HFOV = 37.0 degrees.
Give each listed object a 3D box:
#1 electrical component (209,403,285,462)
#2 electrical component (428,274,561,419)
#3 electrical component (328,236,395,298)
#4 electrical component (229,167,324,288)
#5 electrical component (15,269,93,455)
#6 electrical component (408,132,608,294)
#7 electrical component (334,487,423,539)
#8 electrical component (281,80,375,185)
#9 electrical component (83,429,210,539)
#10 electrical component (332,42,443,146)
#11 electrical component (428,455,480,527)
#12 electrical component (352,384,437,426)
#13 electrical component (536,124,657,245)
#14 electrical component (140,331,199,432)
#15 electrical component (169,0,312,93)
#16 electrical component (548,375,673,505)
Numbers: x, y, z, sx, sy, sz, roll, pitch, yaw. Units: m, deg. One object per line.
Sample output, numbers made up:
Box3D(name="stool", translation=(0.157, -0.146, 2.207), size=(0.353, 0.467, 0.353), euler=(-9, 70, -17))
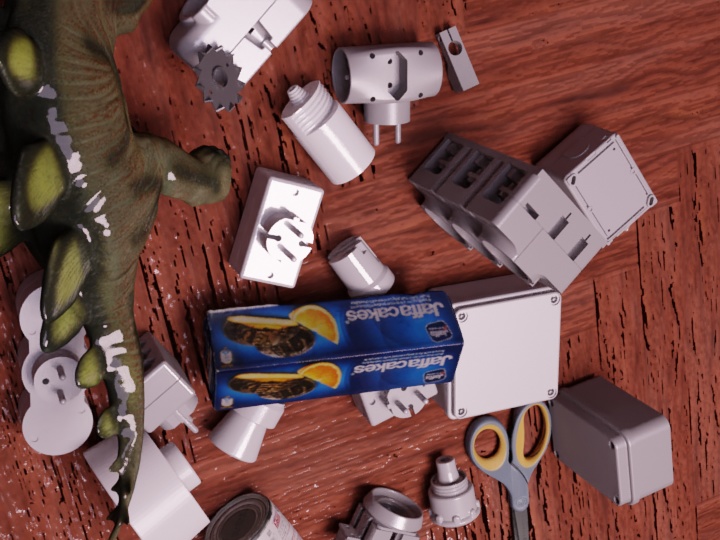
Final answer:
Box3D(name="electrical component", translation=(-0.093, 0.124, 0.889), size=(0.045, 0.045, 0.055), euler=(28, 94, -28))
Box3D(name="electrical component", translation=(0.118, 0.065, 0.949), size=(0.109, 0.056, 0.108), euler=(-9, 111, -20))
Box3D(name="electrical component", translation=(0.000, 0.000, 0.888), size=(0.040, 0.040, 0.046), euler=(-40, 113, -6))
Box3D(name="electrical component", translation=(-0.060, -0.028, 0.832), size=(0.047, 0.076, 0.083), euler=(12, 103, -26))
Box3D(name="electrical component", translation=(-0.225, 0.075, 0.800), size=(0.052, 0.074, 0.138), euler=(-3, 109, -22))
Box3D(name="electrical component", translation=(0.110, -0.045, 0.854), size=(0.061, 0.150, 0.089), euler=(-49, 119, -2))
Box3D(name="electrical component", translation=(0.022, 0.234, 0.968), size=(0.078, 0.058, 0.057), euler=(18, 103, -27))
Box3D(name="electrical component", translation=(-0.029, -0.110, 0.834), size=(0.043, 0.043, 0.081), euler=(-42, 118, -4))
Box3D(name="electrical component", translation=(-0.161, 0.168, 0.843), size=(0.060, 0.108, 0.108), euler=(-36, 118, -15))
Box3D(name="electrical component", translation=(0.021, -0.137, 0.846), size=(0.077, 0.043, 0.079), euler=(-8, 110, -20))
Box3D(name="electrical component", translation=(0.083, 0.202, 0.991), size=(0.048, 0.048, 0.062), euler=(-16, 107, -17))
Box3D(name="electrical component", translation=(0.033, 0.101, 0.915), size=(0.066, 0.077, 0.047), euler=(-25, 116, -13))
Box3D(name="electrical component", translation=(0.206, -0.071, 0.936), size=(0.062, 0.061, 0.096), euler=(-41, 118, -5))
Box3D(name="electrical component", translation=(-0.153, 0.099, 0.843), size=(0.047, 0.066, 0.076), euler=(-41, 118, -5))
Box3D(name="electrical component", translation=(-0.090, -0.181, 0.778), size=(0.059, 0.054, 0.095), euler=(41, 90, -28))
Box3D(name="electrical component", translation=(0.230, 0.157, 0.997), size=(0.057, 0.113, 0.078), euler=(-19, 114, -19))
